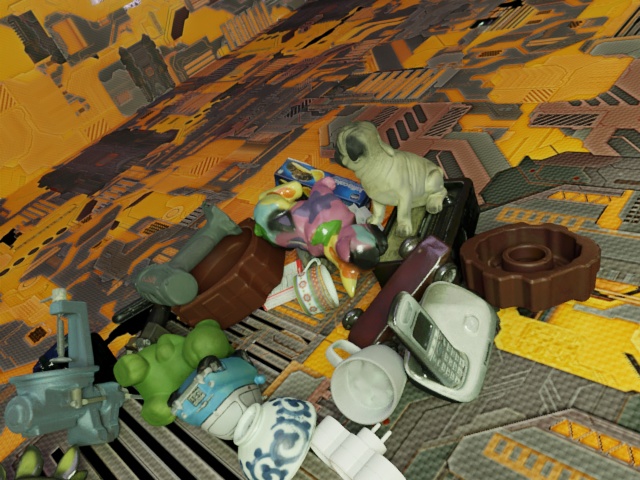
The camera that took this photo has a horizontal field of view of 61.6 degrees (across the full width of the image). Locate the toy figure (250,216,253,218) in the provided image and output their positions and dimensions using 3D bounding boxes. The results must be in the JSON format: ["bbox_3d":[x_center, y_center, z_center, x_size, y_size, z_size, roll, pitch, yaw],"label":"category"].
[{"bbox_3d":[-0.100,-0.047,1.143,0.089,0.082,0.180,-4,35,26],"label":"toy figure"}]

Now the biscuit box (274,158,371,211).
[{"bbox_3d":[0.006,-0.100,1.094,0.203,0.062,0.059,21,52,21],"label":"biscuit box"}]

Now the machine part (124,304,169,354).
[{"bbox_3d":[-0.315,0.174,0.983,0.084,0.039,0.139,-5,60,33],"label":"machine part"}]

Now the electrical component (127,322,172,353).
[{"bbox_3d":[-0.278,0.187,0.915,0.045,0.102,0.078,5,53,35],"label":"electrical component"}]

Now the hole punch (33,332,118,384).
[{"bbox_3d":[-0.425,0.228,0.930,0.092,0.142,0.116,0,30,40],"label":"hole punch"}]

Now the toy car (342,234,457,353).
[{"bbox_3d":[0.115,0.084,0.766,0.202,0.053,0.089,-53,46,4],"label":"toy car"}]

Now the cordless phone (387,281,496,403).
[{"bbox_3d":[0.136,0.097,0.649,0.089,0.184,0.146,-3,50,39],"label":"cordless phone"}]

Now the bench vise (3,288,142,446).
[{"bbox_3d":[-0.374,0.194,0.825,0.129,0.223,0.240,-16,76,29],"label":"bench vise"}]

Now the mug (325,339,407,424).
[{"bbox_3d":[0.060,0.168,0.682,0.110,0.080,0.107,33,15,19],"label":"mug"}]

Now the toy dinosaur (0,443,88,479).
[{"bbox_3d":[-0.428,0.386,0.730,0.472,0.104,0.199,-9,27,9],"label":"toy dinosaur"}]

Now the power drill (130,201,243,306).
[{"bbox_3d":[-0.250,0.025,0.974,0.207,0.086,0.232,-45,26,-16],"label":"power drill"}]

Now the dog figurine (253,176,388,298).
[{"bbox_3d":[-0.002,-0.003,0.845,0.192,0.108,0.219,-12,36,-8],"label":"dog figurine"}]

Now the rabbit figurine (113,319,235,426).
[{"bbox_3d":[-0.195,0.187,0.824,0.170,0.121,0.159,-33,-5,27],"label":"rabbit figurine"}]

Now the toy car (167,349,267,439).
[{"bbox_3d":[-0.127,0.219,0.738,0.103,0.161,0.109,41,89,16],"label":"toy car"}]

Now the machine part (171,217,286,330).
[{"bbox_3d":[-0.161,0.065,0.976,0.201,0.087,0.201,-33,27,18],"label":"machine part"}]

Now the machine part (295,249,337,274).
[{"bbox_3d":[-0.016,-0.003,1.021,0.079,0.079,0.243,-28,32,-3],"label":"machine part"}]

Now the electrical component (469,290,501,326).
[{"bbox_3d":[0.217,0.092,0.763,0.063,0.021,0.094,-22,36,8],"label":"electrical component"}]

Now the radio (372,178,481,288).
[{"bbox_3d":[0.181,-0.011,0.892,0.131,0.073,0.229,-5,38,32],"label":"radio"}]

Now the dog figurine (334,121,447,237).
[{"bbox_3d":[0.119,-0.126,0.859,0.121,0.190,0.172,7,43,42],"label":"dog figurine"}]

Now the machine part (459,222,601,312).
[{"bbox_3d":[0.285,0.034,0.739,0.179,0.056,0.179,-9,24,4],"label":"machine part"}]
